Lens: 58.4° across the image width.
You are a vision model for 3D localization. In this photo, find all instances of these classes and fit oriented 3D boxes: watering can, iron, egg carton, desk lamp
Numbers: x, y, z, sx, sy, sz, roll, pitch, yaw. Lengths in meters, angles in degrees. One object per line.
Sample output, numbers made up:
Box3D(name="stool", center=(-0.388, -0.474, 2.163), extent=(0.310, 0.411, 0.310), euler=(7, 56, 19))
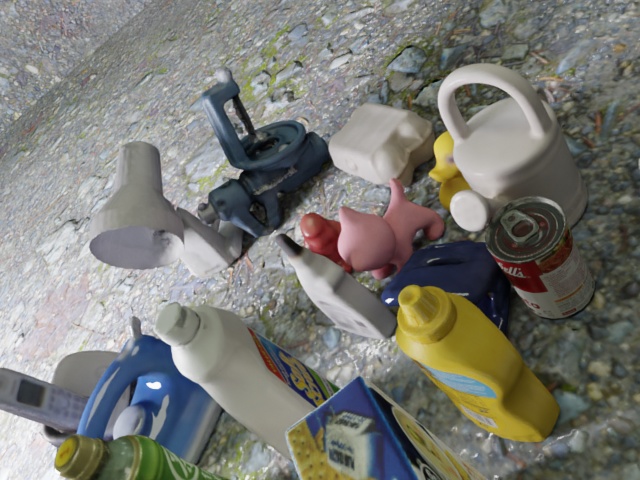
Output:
Box3D(name="watering can", center=(0.178, -0.083, 0.545), extent=(0.100, 0.195, 0.173), euler=(-16, 46, 31))
Box3D(name="iron", center=(-0.220, 0.222, 0.661), extent=(0.118, 0.142, 0.258), euler=(-2, 54, 40))
Box3D(name="egg carton", center=(0.080, -0.128, 0.773), extent=(0.107, 0.070, 0.149), euler=(-51, 39, -8))
Box3D(name="desk lamp", center=(-0.218, -0.030, 0.831), extent=(0.117, 0.214, 0.203), euler=(-23, 43, 24))

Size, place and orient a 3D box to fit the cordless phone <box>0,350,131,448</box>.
Box3D(name="cordless phone", center=(-0.346, 0.193, 0.764), extent=(0.094, 0.186, 0.147), euler=(-34, 39, 13))

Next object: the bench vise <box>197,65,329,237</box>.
Box3D(name="bench vise", center=(-0.104, -0.118, 0.805), extent=(0.121, 0.220, 0.207), euler=(11, 63, 46))

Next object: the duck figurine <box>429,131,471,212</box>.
Box3D(name="duck figurine", center=(0.165, -0.093, 0.653), extent=(0.104, 0.086, 0.077), euler=(-50, 39, -7))

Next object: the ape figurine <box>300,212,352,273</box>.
Box3D(name="ape figurine", center=(0.006, 0.003, 0.701), extent=(0.077, 0.092, 0.076), euler=(-30, 40, 17))

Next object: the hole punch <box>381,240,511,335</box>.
Box3D(name="hole punch", center=(0.126, 0.041, 0.562), extent=(0.108, 0.091, 0.101), euler=(-6, 52, 38))

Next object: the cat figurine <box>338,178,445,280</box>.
Box3D(name="cat figurine", center=(0.068, -0.009, 0.636), extent=(0.067, 0.118, 0.128), euler=(11, 63, 46))

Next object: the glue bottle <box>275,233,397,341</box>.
Box3D(name="glue bottle", center=(0.010, 0.046, 0.593), extent=(0.077, 0.174, 0.037), euler=(9, 62, 45))
